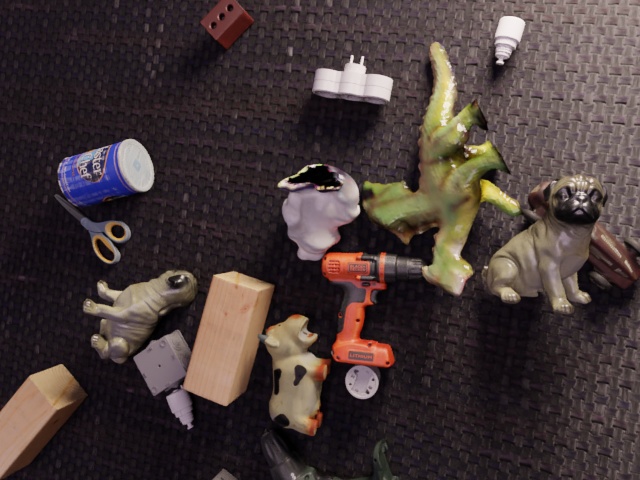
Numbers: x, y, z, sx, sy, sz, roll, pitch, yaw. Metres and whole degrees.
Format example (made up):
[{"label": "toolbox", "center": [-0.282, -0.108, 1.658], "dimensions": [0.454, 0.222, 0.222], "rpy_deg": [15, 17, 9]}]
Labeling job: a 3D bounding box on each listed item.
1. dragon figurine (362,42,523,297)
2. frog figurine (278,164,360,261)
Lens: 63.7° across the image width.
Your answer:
[{"label": "dragon figurine", "center": [0.172, -0.108, 0.843], "dimensions": [0.241, 0.121, 0.417], "rpy_deg": [-26, 66, 19]}, {"label": "frog figurine", "center": [0.003, -0.045, 0.894], "dimensions": [0.137, 0.125, 0.156], "rpy_deg": [-6, 124, 7]}]
